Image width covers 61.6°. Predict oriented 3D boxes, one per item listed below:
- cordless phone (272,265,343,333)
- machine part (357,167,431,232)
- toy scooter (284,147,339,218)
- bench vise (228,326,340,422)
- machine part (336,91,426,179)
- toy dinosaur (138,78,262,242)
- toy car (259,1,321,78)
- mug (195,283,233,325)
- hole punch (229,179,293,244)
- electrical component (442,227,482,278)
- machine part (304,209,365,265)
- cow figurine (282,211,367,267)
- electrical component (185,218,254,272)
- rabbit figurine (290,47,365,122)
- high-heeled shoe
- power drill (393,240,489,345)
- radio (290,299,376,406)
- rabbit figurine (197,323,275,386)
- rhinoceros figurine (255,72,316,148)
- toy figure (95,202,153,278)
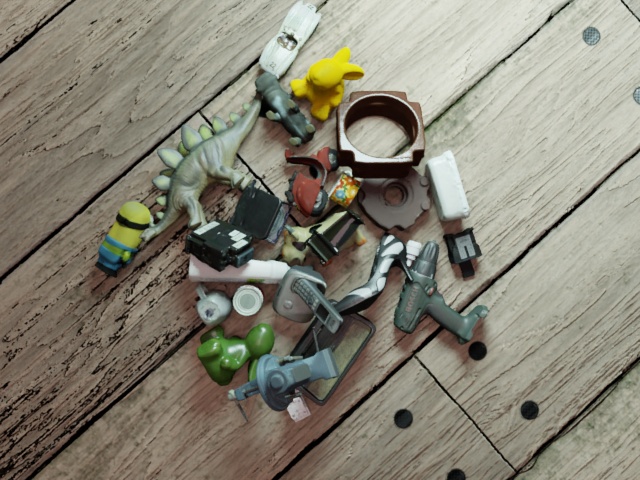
[{"bbox_3d":[-0.018,0.158,1.217,0.184,0.089,0.146,48,131,32],"label":"cordless phone"},{"bbox_3d":[0.181,-0.108,1.307,0.179,0.056,0.179,0,89,-2],"label":"machine part"},{"bbox_3d":[-0.034,-0.149,1.281,0.135,0.075,0.184,20,78,-8],"label":"toy scooter"},{"bbox_3d":[-0.088,0.300,1.166,0.241,0.223,0.129,-25,88,22],"label":"bench vise"},{"bbox_3d":[0.139,-0.245,1.262,0.202,0.087,0.201,0,68,-3],"label":"machine part"},{"bbox_3d":[-0.261,-0.180,1.261,0.198,0.105,0.471,42,77,2],"label":"toy dinosaur"},{"bbox_3d":[-0.072,-0.483,1.297,0.073,0.056,0.201,33,88,-2],"label":"toy car"},{"bbox_3d":[-0.254,0.149,1.254,0.081,0.107,0.109,-27,93,-5],"label":"mug"},{"bbox_3d":[-0.138,-0.060,1.282,0.116,0.092,0.142,26,94,23],"label":"hole punch"},{"bbox_3d":[0.353,0.034,1.319,0.075,0.048,0.119,-14,88,-3],"label":"electrical component"},{"bbox_3d":[0.036,-0.014,1.228,0.139,0.039,0.084,-40,94,-2],"label":"machine part"},{"bbox_3d":[-0.003,-0.004,1.282,0.195,0.085,0.127,-28,97,-1],"label":"cow figurine"},{"bbox_3d":[-0.218,0.014,1.210,0.134,0.115,0.058,26,125,23],"label":"electrical component"},{"bbox_3d":[0.021,-0.366,1.244,0.162,0.173,0.122,-31,87,1],"label":"rabbit figurine"},{"bbox_3d":[0.107,0.075,1.263,0.249,0.086,0.145,-22,65,-19],"label":"high-heeled shoe"},{"bbox_3d":[0.297,0.142,1.296,0.207,0.086,0.232,29,91,-7],"label":"power drill"},{"bbox_3d":[0.017,0.261,1.283,0.131,0.073,0.229,35,87,-3],"label":"radio"},{"bbox_3d":[-0.179,0.265,1.249,0.170,0.121,0.159,-24,97,-1],"label":"rabbit figurine"},{"bbox_3d":[-0.080,-0.310,1.270,0.073,0.112,0.190,-34,106,21],"label":"rhinoceros figurine"},{"bbox_3d":[-0.457,-0.003,1.253,0.082,0.089,0.180,32,85,-7],"label":"toy figure"}]
